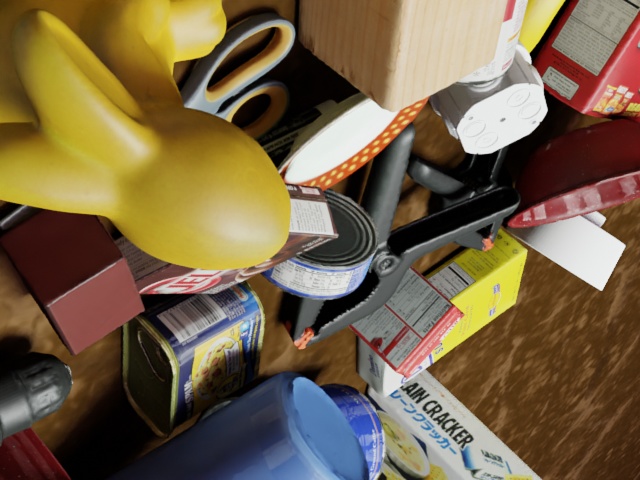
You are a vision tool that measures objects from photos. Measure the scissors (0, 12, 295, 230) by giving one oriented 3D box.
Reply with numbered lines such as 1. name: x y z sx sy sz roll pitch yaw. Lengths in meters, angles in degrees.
1. scissors: -0.088 -0.054 0.628 0.201 0.016 0.096 -43 150 -7

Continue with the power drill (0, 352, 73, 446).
1. power drill: -0.216 0.066 0.565 0.184 0.057 0.188 -26 144 -32

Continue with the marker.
1. marker: -0.036 -0.060 0.684 0.120 0.020 0.020 -29 146 -29

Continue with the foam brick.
1. foam brick: -0.138 0.020 0.602 0.051 0.053 0.078 -32 157 -15

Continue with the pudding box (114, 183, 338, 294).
1. pudding box: -0.060 0.000 0.658 0.114 0.039 0.089 -27 163 33

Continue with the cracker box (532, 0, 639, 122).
1. cracker box: 0.279 -0.202 0.870 0.163 0.072 0.214 -1 126 -53

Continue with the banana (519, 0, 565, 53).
1. banana: 0.183 -0.211 0.774 0.198 0.037 0.069 -57 173 21

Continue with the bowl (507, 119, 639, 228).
1. bowl: 0.228 -0.060 0.899 0.162 0.055 0.162 -15 171 -3

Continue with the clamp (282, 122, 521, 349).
1. clamp: 0.053 0.007 0.832 0.164 0.036 0.210 18 119 -41

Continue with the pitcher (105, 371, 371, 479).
1. pitcher: -0.081 0.205 0.765 0.243 0.145 0.149 -36 178 14

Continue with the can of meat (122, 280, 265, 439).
1. can of meat: -0.088 0.077 0.746 0.083 0.057 0.102 -28 146 -33

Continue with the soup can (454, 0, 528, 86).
1. soup can: 0.101 -0.160 0.692 0.068 0.069 0.102 -30 147 -27

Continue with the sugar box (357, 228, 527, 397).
1. sugar box: 0.115 0.068 1.007 0.176 0.048 0.093 -35 149 -22

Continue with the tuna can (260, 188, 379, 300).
1. tuna can: -0.005 0.001 0.731 0.085 0.086 0.034 -20 143 -39

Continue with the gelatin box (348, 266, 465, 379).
1. gelatin box: 0.064 0.059 0.885 0.073 0.089 0.030 -49 150 3

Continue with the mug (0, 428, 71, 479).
1. mug: -0.210 0.169 0.672 0.117 0.082 0.093 -21 141 -38

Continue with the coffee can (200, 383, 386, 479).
1. coffee can: -0.025 0.178 0.900 0.140 0.103 0.103 2 125 -53

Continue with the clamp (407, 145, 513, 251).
1. clamp: 0.119 -0.044 0.887 0.120 0.039 0.171 -28 139 -19

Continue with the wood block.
1. wood block: 0.052 -0.185 0.576 0.090 0.091 0.206 -30 146 -27
